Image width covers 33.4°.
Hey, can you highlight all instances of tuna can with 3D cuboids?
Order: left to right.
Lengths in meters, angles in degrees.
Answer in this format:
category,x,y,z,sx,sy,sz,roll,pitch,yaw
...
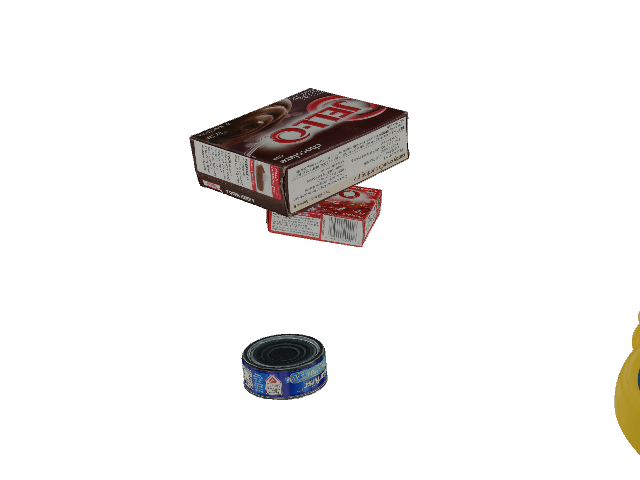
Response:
category,x,y,z,sx,sy,sz,roll,pitch,yaw
tuna can,-0.036,0.126,1.074,0.086,0.034,0.086,-4,20,1

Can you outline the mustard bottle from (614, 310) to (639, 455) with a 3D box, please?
category,x,y,z,sx,sy,sz,roll,pitch,yaw
mustard bottle,0.215,0.099,0.579,0.096,0.058,0.191,-6,35,-3

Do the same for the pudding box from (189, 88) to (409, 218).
category,x,y,z,sx,sy,sz,roll,pitch,yaw
pudding box,-0.012,-0.059,0.683,0.090,0.039,0.113,19,38,42

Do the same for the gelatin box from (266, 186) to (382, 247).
category,x,y,z,sx,sy,sz,roll,pitch,yaw
gelatin box,0.004,-0.027,0.954,0.089,0.030,0.073,10,26,13
